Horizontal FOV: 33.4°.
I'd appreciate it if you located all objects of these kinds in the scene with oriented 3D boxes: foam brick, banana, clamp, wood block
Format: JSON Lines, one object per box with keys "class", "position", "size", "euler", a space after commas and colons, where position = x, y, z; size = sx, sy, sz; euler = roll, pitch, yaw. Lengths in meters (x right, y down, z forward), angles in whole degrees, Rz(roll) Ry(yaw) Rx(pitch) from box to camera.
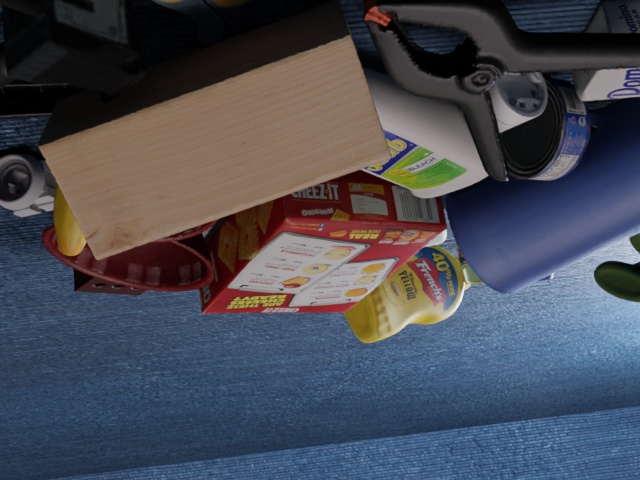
{"class": "foam brick", "position": [-0.211, 0.025, 1.109], "size": [0.078, 0.051, 0.053], "euler": [6, 157, -37]}
{"class": "banana", "position": [-0.152, -0.069, 0.796], "size": [0.198, 0.070, 0.037], "euler": [-42, 163, 28]}
{"class": "clamp", "position": [0.111, -0.118, 0.761], "size": [0.209, 0.036, 0.165], "euler": [17, 137, -23]}
{"class": "clamp", "position": [-0.253, -0.100, 0.737], "size": [0.171, 0.039, 0.120], "euler": [-11, 165, 1]}
{"class": "wood block", "position": [-0.067, -0.075, 0.710], "size": [0.206, 0.090, 0.091], "euler": [-19, 117, 6]}

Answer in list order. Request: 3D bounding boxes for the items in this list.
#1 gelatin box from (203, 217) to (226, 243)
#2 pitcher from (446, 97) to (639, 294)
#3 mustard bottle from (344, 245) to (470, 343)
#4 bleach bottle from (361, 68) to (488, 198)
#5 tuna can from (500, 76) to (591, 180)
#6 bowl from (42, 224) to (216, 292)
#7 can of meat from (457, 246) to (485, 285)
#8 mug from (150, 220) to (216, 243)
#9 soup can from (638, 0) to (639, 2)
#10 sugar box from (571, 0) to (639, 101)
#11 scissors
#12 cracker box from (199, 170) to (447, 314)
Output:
{"class": "gelatin box", "position": [-0.093, -0.022, 1.055], "size": [0.073, 0.030, 0.089], "euler": [-7, 161, -9]}
{"class": "pitcher", "position": [0.237, -0.057, 0.966], "size": [0.243, 0.145, 0.148], "euler": [-27, 166, 36]}
{"class": "mustard bottle", "position": [0.113, 0.053, 1.247], "size": [0.191, 0.096, 0.058], "euler": [-12, 168, -37]}
{"class": "bleach bottle", "position": [0.028, -0.096, 0.842], "size": [0.250, 0.068, 0.103], "euler": [14, 158, -41]}
{"class": "tuna can", "position": [0.181, -0.092, 0.879], "size": [0.033, 0.086, 0.086], "euler": [2, 159, -31]}
{"class": "bowl", "position": [-0.171, -0.006, 0.991], "size": [0.162, 0.055, 0.162], "euler": [9, 158, 4]}
{"class": "can of meat", "position": [0.170, -0.005, 1.128], "size": [0.057, 0.084, 0.102], "euler": [-10, 163, 10]}
{"class": "mug", "position": [-0.123, -0.053, 0.869], "size": [0.117, 0.081, 0.093], "euler": [-12, 161, 13]}
{"class": "soup can", "position": [0.240, -0.188, 0.647], "size": [0.068, 0.068, 0.102], "euler": [-1, 160, -20]}
{"class": "sugar box", "position": [0.291, -0.149, 0.819], "size": [0.176, 0.048, 0.093], "euler": [-8, 161, -5]}
{"class": "scissors", "position": [-0.090, -0.147, 0.711], "size": [0.096, 0.016, 0.202], "euler": [2, 159, -24]}
{"class": "cracker box", "position": [-0.007, 0.001, 1.014], "size": [0.164, 0.072, 0.214], "euler": [2, 155, -27]}
